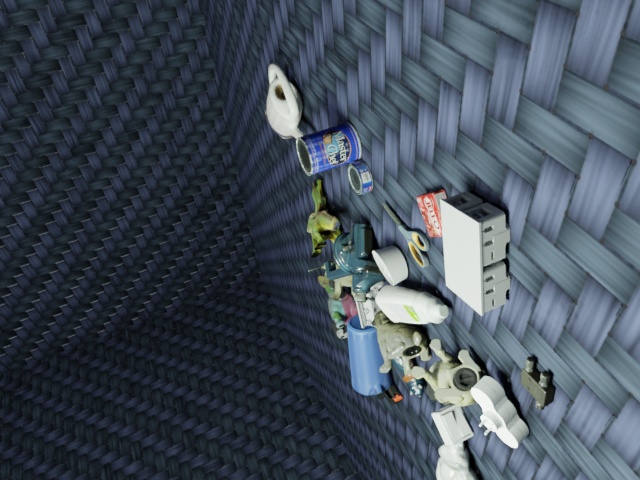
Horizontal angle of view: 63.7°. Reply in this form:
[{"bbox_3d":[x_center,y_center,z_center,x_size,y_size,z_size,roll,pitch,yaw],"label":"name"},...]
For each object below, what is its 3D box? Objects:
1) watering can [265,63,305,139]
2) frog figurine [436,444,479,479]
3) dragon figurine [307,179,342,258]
[{"bbox_3d":[-0.099,-0.390,1.642,0.221,0.104,0.350,123,128,-73],"label":"watering can"},{"bbox_3d":[0.349,0.575,1.306,0.137,0.122,0.160,136,150,-83],"label":"frog figurine"},{"bbox_3d":[0.005,-0.085,1.683,0.403,0.122,0.246,111,146,-67],"label":"dragon figurine"}]
